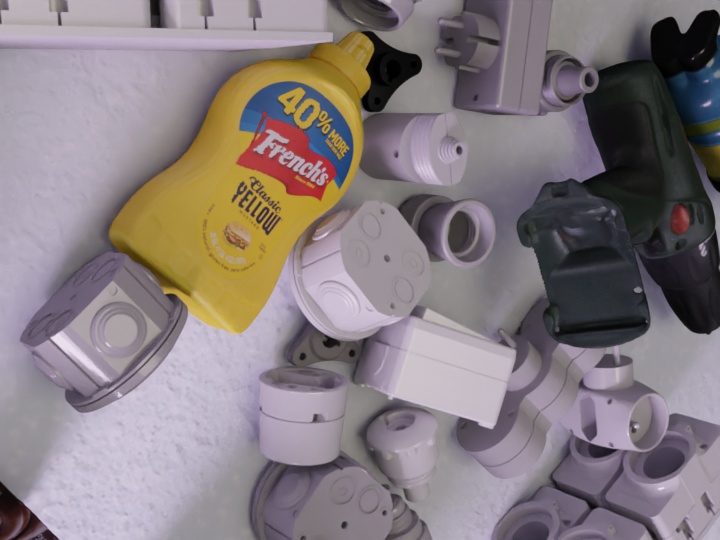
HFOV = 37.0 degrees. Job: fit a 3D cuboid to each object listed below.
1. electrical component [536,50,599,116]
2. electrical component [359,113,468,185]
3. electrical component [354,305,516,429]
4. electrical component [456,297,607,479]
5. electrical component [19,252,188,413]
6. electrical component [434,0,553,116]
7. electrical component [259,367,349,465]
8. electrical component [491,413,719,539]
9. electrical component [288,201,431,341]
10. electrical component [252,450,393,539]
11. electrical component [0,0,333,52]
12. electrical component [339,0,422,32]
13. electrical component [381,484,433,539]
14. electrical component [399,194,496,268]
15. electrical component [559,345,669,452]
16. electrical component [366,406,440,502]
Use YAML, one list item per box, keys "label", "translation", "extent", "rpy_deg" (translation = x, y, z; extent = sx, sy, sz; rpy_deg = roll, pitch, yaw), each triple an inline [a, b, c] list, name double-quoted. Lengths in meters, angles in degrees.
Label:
- label: "electrical component"
  translation: [0.136, -0.130, 0.739]
  extent: [0.048, 0.062, 0.048]
  rpy_deg: [-5, 99, -33]
- label: "electrical component"
  translation: [0.037, -0.076, 0.668]
  extent: [0.043, 0.081, 0.043]
  rpy_deg: [-6, 100, -33]
- label: "electrical component"
  translation: [0.055, 0.061, 0.703]
  extent: [0.096, 0.062, 0.061]
  rpy_deg: [19, 86, -23]
- label: "electrical component"
  translation: [0.114, 0.071, 0.760]
  extent: [0.074, 0.052, 0.138]
  rpy_deg: [45, 72, -30]
- label: "electrical component"
  translation: [-0.135, 0.032, 0.570]
  extent: [0.080, 0.080, 0.051]
  rpy_deg: [-48, 114, -19]
- label: "electrical component"
  translation: [0.080, -0.148, 0.708]
  extent: [0.076, 0.047, 0.083]
  rpy_deg: [4, 95, -34]
- label: "electrical component"
  translation: [-0.036, 0.089, 0.661]
  extent: [0.055, 0.055, 0.047]
  rpy_deg: [-3, 102, -34]
- label: "electrical component"
  translation: [0.182, 0.183, 0.790]
  extent: [0.186, 0.105, 0.060]
  rpy_deg: [-45, 118, -21]
- label: "electrical component"
  translation: [0.000, 0.000, 0.661]
  extent: [0.080, 0.051, 0.080]
  rpy_deg: [18, 62, -37]
- label: "electrical component"
  translation: [-0.023, 0.153, 0.680]
  extent: [0.080, 0.051, 0.080]
  rpy_deg: [-6, 100, -33]
- label: "electrical component"
  translation: [-0.121, -0.143, 0.537]
  extent: [0.186, 0.105, 0.060]
  rpy_deg: [-7, 101, -33]
- label: "electrical component"
  translation: [0.016, -0.181, 0.661]
  extent: [0.066, 0.048, 0.055]
  rpy_deg: [30, 73, -33]
- label: "electrical component"
  translation: [0.027, 0.179, 0.724]
  extent: [0.040, 0.040, 0.078]
  rpy_deg: [-31, 113, -27]
- label: "electrical component"
  translation: [0.055, -0.026, 0.704]
  extent: [0.045, 0.055, 0.045]
  rpy_deg: [-6, 100, -33]
- label: "electrical component"
  translation: [0.183, 0.086, 0.794]
  extent: [0.043, 0.077, 0.079]
  rpy_deg: [-12, 104, -32]
- label: "electrical component"
  translation: [0.033, 0.126, 0.719]
  extent: [0.048, 0.048, 0.062]
  rpy_deg: [-28, 119, -28]
